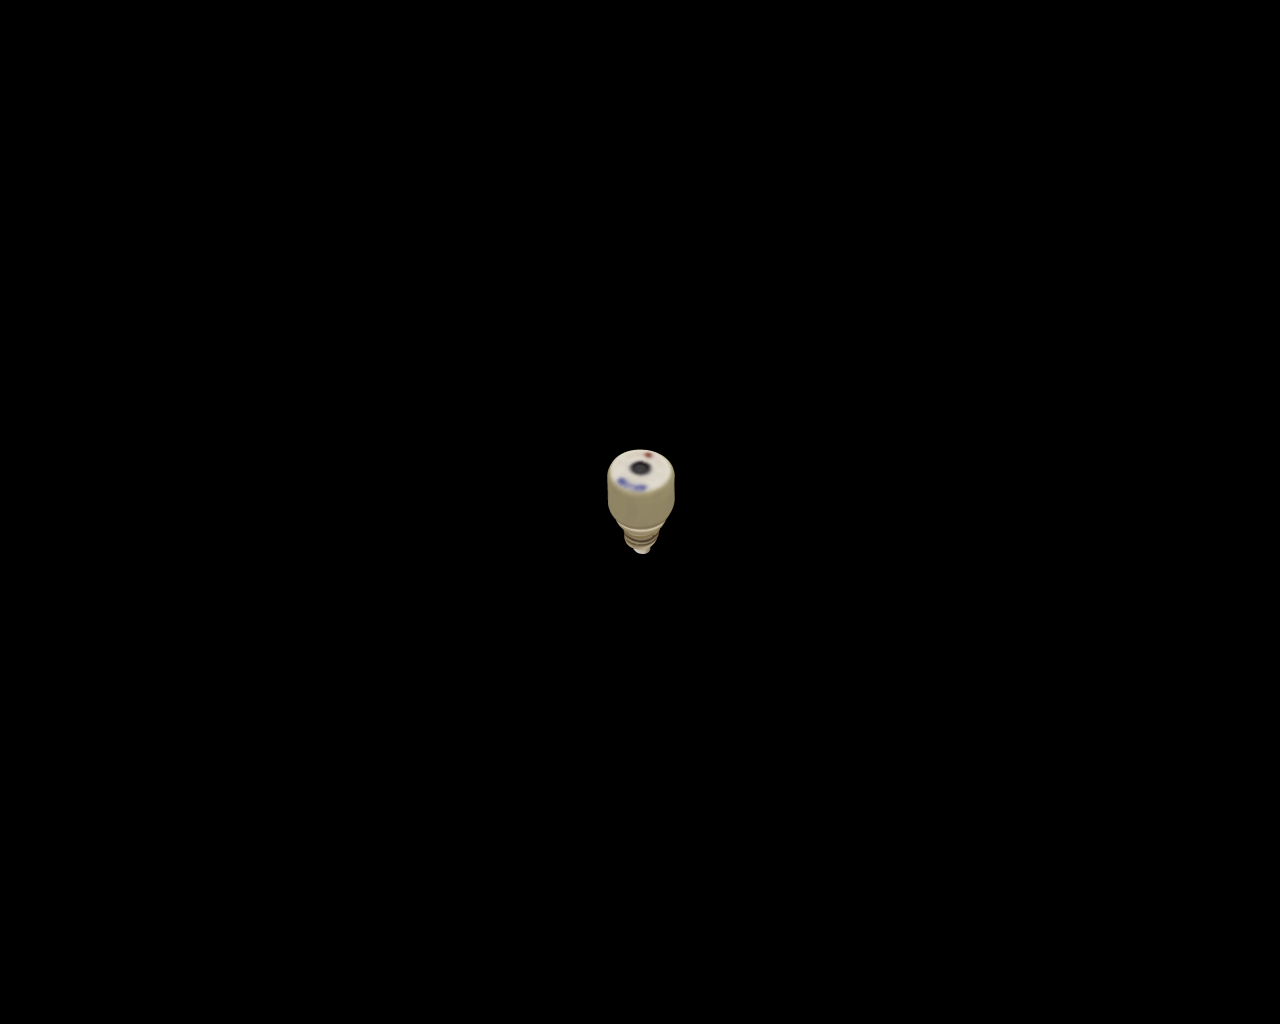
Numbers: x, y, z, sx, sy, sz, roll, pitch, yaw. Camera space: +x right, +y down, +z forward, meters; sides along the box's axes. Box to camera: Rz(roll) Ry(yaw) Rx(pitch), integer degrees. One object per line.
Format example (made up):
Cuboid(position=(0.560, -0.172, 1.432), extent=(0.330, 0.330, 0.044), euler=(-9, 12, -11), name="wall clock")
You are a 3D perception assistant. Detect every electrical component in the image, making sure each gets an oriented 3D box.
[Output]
Cuboid(position=(0.001, -0.003, 0.650), extent=(0.040, 0.040, 0.078), euler=(0, -44, 0), name="electrical component")
